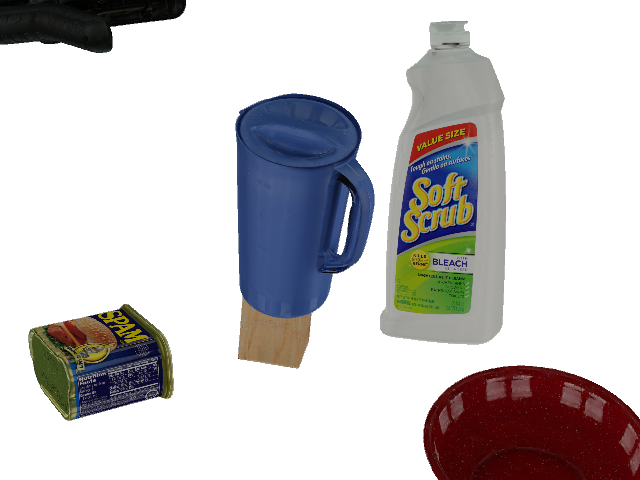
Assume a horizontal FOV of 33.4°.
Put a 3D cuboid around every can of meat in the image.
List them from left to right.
[{"bbox_3d":[-0.177,0.096,0.850,0.083,0.057,0.102,-12,22,-29],"label":"can of meat"}]

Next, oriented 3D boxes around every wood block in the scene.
[{"bbox_3d":[-0.057,0.059,1.477,0.090,0.206,0.090,8,21,5],"label":"wood block"}]

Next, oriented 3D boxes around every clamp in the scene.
[{"bbox_3d":[-0.189,-0.169,0.798,0.172,0.039,0.120,11,23,28],"label":"clamp"}]

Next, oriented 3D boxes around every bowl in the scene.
[{"bbox_3d":[0.154,0.163,0.767,0.162,0.055,0.162,-1,35,0],"label":"bowl"}]

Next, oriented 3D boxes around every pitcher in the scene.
[{"bbox_3d":[-0.025,-0.026,1.185,0.145,0.243,0.149,2,41,-5],"label":"pitcher"}]

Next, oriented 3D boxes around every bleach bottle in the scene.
[{"bbox_3d":[0.096,-0.047,0.852,0.103,0.251,0.068,4,15,24],"label":"bleach bottle"}]
